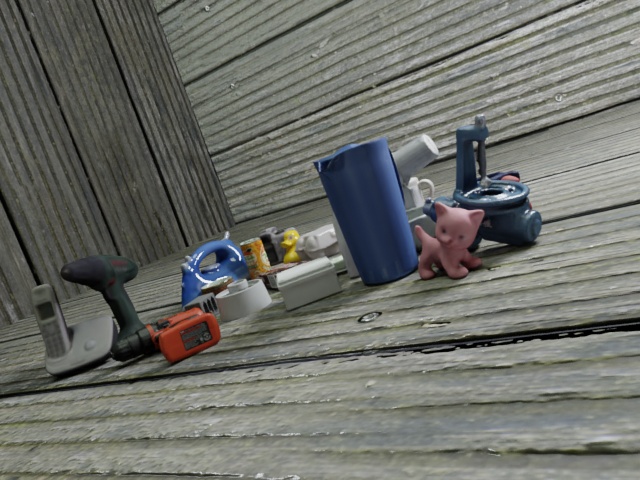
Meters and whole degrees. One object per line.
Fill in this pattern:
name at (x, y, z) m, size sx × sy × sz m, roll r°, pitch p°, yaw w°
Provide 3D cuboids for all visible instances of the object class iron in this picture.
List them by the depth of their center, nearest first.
iron at (-0.272, 0.075, 1.408) m, size 0.118 × 0.141 × 0.259 m, roll -15°, pitch 9°, yaw 31°

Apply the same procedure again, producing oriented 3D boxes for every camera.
camera at (-0.115, 0.006, 1.665) m, size 0.143 × 0.101 × 0.137 m, roll -17°, pitch 8°, yaw 16°

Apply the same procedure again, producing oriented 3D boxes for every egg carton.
egg carton at (0.013, 0.005, 1.463) m, size 0.151 × 0.069 × 0.107 m, roll -24°, pitch 9°, yaw -34°

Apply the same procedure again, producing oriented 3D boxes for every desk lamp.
desk lamp at (0.204, -0.111, 1.259) m, size 0.202 × 0.213 × 0.118 m, roll -15°, pitch 9°, yaw 28°

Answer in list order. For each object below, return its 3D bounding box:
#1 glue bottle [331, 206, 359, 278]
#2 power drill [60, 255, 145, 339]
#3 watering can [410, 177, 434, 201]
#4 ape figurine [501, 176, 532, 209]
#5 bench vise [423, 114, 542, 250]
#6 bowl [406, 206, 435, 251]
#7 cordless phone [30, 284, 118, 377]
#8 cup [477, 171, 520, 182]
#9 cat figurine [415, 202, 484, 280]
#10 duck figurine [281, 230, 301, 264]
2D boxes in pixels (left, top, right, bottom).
glue bottle at (0.050, -0.015, 1.120) m, size 0.037 × 0.173 × 0.078 m, roll -18°, pitch 8°, yaw 9°
power drill at (-0.447, 0.126, 1.231) m, size 0.075 × 0.208 × 0.230 m, roll -18°, pitch 8°, yaw 10°
watering can at (0.193, -0.121, 1.431) m, size 0.172 × 0.194 × 0.101 m, roll -19°, pitch 8°, yaw 5°
ape figurine at (0.363, -0.076, 1.072) m, size 0.076 × 0.092 × 0.078 m, roll -15°, pitch 9°, yaw 30°
bench vise at (0.243, -0.086, 0.954) m, size 0.206 × 0.220 × 0.122 m, roll -14°, pitch 9°, yaw 35°
bowl at (0.177, -0.014, 1.162) m, size 0.167 × 0.075 × 0.167 m, roll -19°, pitch 8°, yaw 3°
cordless phone at (-0.494, 0.167, 1.144) m, size 0.147 × 0.185 × 0.094 m, roll -19°, pitch 8°, yaw 1°
cup at (0.348, -0.083, 1.145) m, size 0.117 × 0.095 × 0.092 m, roll -18°, pitch 8°, yaw 14°
cat figurine at (0.196, -0.005, 0.883) m, size 0.067 × 0.118 × 0.127 m, roll -25°, pitch 9°, yaw -34°
duck figurine at (-0.065, 0.014, 1.534) m, size 0.077 × 0.086 × 0.105 m, roll -13°, pitch 10°, yaw 42°
